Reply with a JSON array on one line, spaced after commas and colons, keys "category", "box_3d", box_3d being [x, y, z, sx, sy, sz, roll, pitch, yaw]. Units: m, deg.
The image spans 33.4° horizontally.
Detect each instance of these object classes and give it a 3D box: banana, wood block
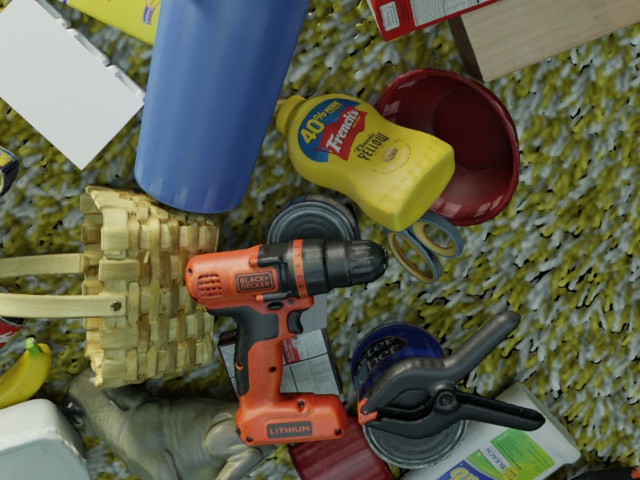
[{"category": "banana", "box_3d": [-0.335, 0.156, 1.092, 0.198, 0.037, 0.069, -39, 140, 19]}, {"category": "wood block", "box_3d": [0.228, -0.231, 1.005, 0.206, 0.091, 0.090, -22, 104, 3]}]

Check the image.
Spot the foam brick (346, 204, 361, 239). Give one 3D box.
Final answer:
[{"category": "foam brick", "box_3d": [0.014, -0.001, 1.060, 0.053, 0.078, 0.051, -13, 102, 0]}]

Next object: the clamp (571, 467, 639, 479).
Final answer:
[{"category": "clamp", "box_3d": [0.247, 0.288, 1.132, 0.210, 0.036, 0.164, -26, 141, -1]}]

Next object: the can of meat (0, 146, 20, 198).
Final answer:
[{"category": "can of meat", "box_3d": [-0.345, -0.073, 1.023, 0.102, 0.084, 0.057, 30, 101, -9]}]

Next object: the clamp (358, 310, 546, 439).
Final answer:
[{"category": "clamp", "box_3d": [0.116, 0.128, 0.969, 0.171, 0.039, 0.120, -8, 102, -1]}]

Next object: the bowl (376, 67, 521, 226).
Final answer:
[{"category": "bowl", "box_3d": [0.132, -0.096, 1.028, 0.162, 0.055, 0.162, 22, 128, 30]}]

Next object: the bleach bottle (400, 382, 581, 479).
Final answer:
[{"category": "bleach bottle", "box_3d": [0.149, 0.267, 1.140, 0.251, 0.068, 0.102, -42, 102, 10]}]

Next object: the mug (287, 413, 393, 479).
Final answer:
[{"category": "mug", "box_3d": [0.029, 0.244, 1.114, 0.081, 0.093, 0.117, -30, 95, 0]}]

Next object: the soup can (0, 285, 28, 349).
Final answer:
[{"category": "soup can", "box_3d": [-0.354, 0.096, 1.072, 0.068, 0.068, 0.102, 44, 98, -11]}]

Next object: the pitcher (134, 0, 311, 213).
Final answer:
[{"category": "pitcher", "box_3d": [-0.088, -0.153, 0.976, 0.149, 0.145, 0.243, 7, 118, -20]}]

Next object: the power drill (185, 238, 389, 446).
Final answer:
[{"category": "power drill", "box_3d": [-0.021, 0.091, 0.980, 0.184, 0.057, 0.188, -6, 105, 8]}]

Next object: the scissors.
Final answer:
[{"category": "scissors", "box_3d": [0.069, -0.040, 1.059, 0.096, 0.016, 0.201, -21, 111, 48]}]

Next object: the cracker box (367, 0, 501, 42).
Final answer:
[{"category": "cracker box", "box_3d": [0.127, -0.290, 0.951, 0.214, 0.072, 0.164, -20, 59, 3]}]

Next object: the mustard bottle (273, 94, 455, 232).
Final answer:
[{"category": "mustard bottle", "box_3d": [0.026, -0.089, 1.014, 0.192, 0.058, 0.096, 32, 68, 27]}]

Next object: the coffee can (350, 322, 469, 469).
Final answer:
[{"category": "coffee can", "box_3d": [0.086, 0.152, 1.067, 0.103, 0.140, 0.103, -1, 103, -3]}]

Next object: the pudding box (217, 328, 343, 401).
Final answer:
[{"category": "pudding box", "box_3d": [-0.041, 0.130, 1.110, 0.113, 0.039, 0.090, -14, 107, 4]}]

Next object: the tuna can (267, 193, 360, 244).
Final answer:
[{"category": "tuna can", "box_3d": [-0.007, 0.001, 1.000, 0.086, 0.033, 0.086, 1, 104, 6]}]

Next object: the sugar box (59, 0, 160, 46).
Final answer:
[{"category": "sugar box", "box_3d": [-0.196, -0.253, 1.005, 0.176, 0.048, 0.093, 24, 102, -9]}]
